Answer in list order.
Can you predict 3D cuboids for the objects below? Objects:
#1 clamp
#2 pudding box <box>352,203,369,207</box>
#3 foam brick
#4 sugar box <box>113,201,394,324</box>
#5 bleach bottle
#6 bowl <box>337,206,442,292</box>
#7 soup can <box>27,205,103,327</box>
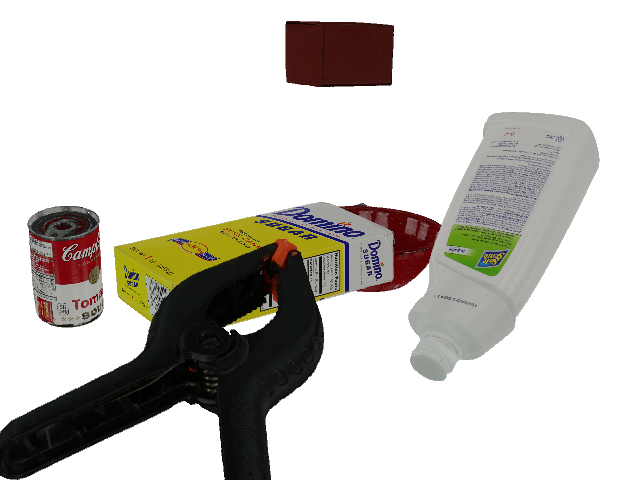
[{"bbox_3d":[-0.041,0.063,0.460,0.120,0.039,0.171,26,48,20],"label":"clamp"},{"bbox_3d":[0.033,-0.004,1.317,0.113,0.039,0.090,-18,29,-26],"label":"pudding box"},{"bbox_3d":[0.016,-0.156,0.890,0.078,0.051,0.053,-7,16,-36],"label":"foam brick"},{"bbox_3d":[-0.045,0.016,0.748,0.175,0.048,0.093,-16,25,-31],"label":"sugar box"},{"bbox_3d":[0.130,0.003,0.835,0.103,0.068,0.250,8,49,36],"label":"bleach bottle"},{"bbox_3d":[0.047,0.012,1.091,0.162,0.055,0.162,2,17,-1],"label":"bowl"},{"bbox_3d":[-0.250,0.026,1.051,0.068,0.102,0.068,2,28,-1],"label":"soup can"}]
